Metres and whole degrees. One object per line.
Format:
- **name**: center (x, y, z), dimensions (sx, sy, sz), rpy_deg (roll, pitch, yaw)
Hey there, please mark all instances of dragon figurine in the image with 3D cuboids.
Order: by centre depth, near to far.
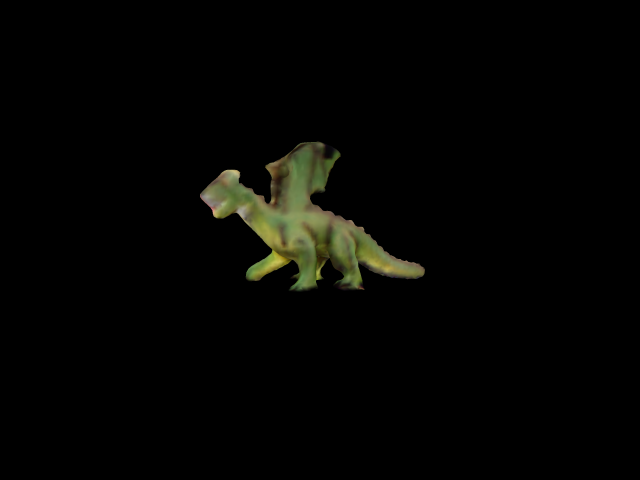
- **dragon figurine**: center (0.003, -0.043, 0.850), dimensions (0.411, 0.243, 0.122), rpy_deg (-1, 1, -28)
